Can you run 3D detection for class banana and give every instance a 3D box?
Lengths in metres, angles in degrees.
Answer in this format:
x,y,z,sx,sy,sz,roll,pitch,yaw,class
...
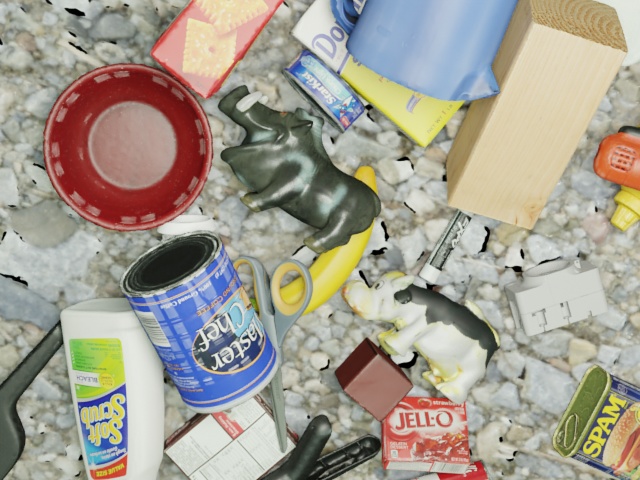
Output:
x,y,z,sx,sy,sz,roll,pitch,yaw,class
0.004,0.017,1.083,0.069,0.037,0.198,43,92,-9,banana

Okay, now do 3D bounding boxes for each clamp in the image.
x,y,z,sx,sy,sz,roll,pitch,yaw,class
-0.333,0.168,1.075,0.164,0.036,0.210,-2,100,-3,clamp
-0.015,0.247,1.101,0.120,0.039,0.172,25,116,-44,clamp

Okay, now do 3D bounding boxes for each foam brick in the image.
x,y,z,sx,sy,sz,roll,pitch,yaw,class
0.054,0.141,1.084,0.053,0.078,0.051,43,91,-9,foam brick

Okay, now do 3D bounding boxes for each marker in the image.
x,y,z,sx,sy,sz,roll,pitch,yaw,class
0.140,-0.011,1.100,0.020,0.020,0.121,29,94,-8,marker

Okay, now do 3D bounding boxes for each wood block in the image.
x,y,z,sx,sy,sz,roll,pitch,yaw,class
0.198,-0.124,1.006,0.090,0.090,0.206,15,128,-7,wood block

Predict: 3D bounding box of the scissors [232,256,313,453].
x,y,z,sx,sy,sz,roll,pitch,yaw,class
-0.032,0.106,1.064,0.096,0.016,0.202,-21,89,20,scissors

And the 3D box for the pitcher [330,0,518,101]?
x,y,z,sx,sy,sz,roll,pitch,yaw,class
0.116,-0.256,0.934,0.149,0.145,0.243,15,114,-18,pitcher

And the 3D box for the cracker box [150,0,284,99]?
x,y,z,sx,sy,sz,roll,pitch,yaw,class
-0.062,-0.231,0.979,0.072,0.164,0.214,40,93,-11,cracker box

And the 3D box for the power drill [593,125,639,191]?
x,y,z,sx,sy,sz,roll,pitch,yaw,class
0.378,-0.119,1.026,0.184,0.057,0.187,19,91,8,power drill

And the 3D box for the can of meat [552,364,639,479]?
x,y,z,sx,sy,sz,roll,pitch,yaw,class
0.308,0.195,1.125,0.084,0.057,0.102,25,96,-11,can of meat

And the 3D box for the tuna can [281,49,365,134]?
x,y,z,sx,sy,sz,roll,pitch,yaw,class
0.004,-0.145,1.036,0.034,0.086,0.086,-45,99,0,tuna can

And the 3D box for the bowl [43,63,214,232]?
x,y,z,sx,sy,sz,roll,pitch,yaw,class
-0.185,-0.091,1.043,0.162,0.055,0.162,-1,98,-5,bowl

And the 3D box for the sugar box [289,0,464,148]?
x,y,z,sx,sy,sz,roll,pitch,yaw,class
0.065,-0.183,1.056,0.176,0.048,0.093,39,93,-10,sugar box

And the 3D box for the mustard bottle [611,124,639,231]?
x,y,z,sx,sy,sz,roll,pitch,yaw,class
0.362,-0.089,1.088,0.096,0.058,0.191,37,94,-8,mustard bottle

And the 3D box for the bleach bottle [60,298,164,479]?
x,y,z,sx,sy,sz,roll,pitch,yaw,class
-0.194,0.186,1.067,0.103,0.068,0.251,-1,101,27,bleach bottle

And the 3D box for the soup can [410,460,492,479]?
x,y,z,sx,sy,sz,roll,pitch,yaw,class
0.131,0.276,1.114,0.102,0.068,0.068,-15,99,-2,soup can

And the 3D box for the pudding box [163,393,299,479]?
x,y,z,sx,sy,sz,roll,pitch,yaw,class
-0.091,0.211,1.102,0.113,0.039,0.090,-40,99,3,pudding box

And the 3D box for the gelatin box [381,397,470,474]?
x,y,z,sx,sy,sz,roll,pitch,yaw,class
0.107,0.200,1.101,0.089,0.030,0.073,5,56,-6,gelatin box

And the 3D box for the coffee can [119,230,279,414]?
x,y,z,sx,sy,sz,roll,pitch,yaw,class
-0.111,0.077,1.000,0.103,0.103,0.140,-25,116,-1,coffee can
